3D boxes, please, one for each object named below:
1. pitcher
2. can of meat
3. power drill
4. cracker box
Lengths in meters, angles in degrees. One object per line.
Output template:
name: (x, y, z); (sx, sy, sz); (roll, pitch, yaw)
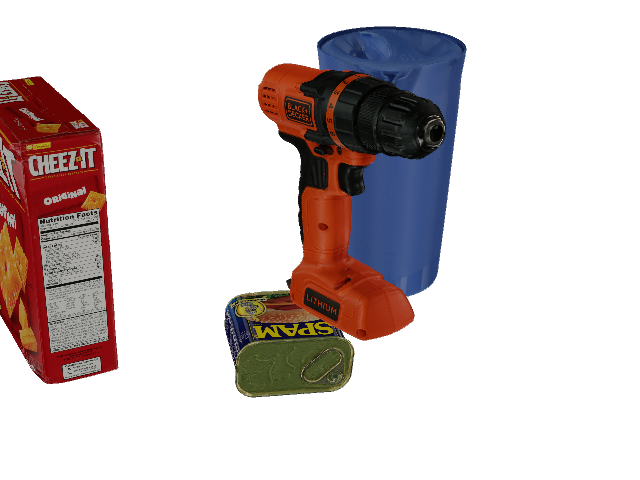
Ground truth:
pitcher: (0.065, -0.077, 1.013); (0.149, 0.243, 0.145); (-16, 31, -30)
can of meat: (-0.030, 0.087, 0.933); (0.102, 0.057, 0.084); (-2, 30, -13)
power drill: (0.025, -0.028, 0.761); (0.057, 0.188, 0.185); (-16, 24, -30)
cracker box: (-0.234, -0.011, 0.893); (0.072, 0.214, 0.164); (-13, 28, -27)
